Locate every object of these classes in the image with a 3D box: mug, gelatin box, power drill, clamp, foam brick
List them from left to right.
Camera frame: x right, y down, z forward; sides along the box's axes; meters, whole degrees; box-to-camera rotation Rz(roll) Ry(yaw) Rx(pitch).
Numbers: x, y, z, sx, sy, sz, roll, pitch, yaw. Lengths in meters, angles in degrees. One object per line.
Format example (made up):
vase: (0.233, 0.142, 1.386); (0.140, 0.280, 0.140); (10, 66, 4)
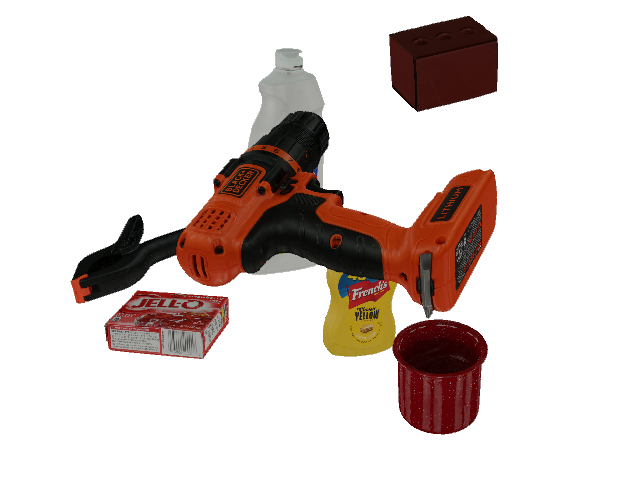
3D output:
clamp: (-0.203, 0.017, 1.185); (0.120, 0.039, 0.171); (-4, 28, 30)
gelatin box: (-0.132, 0.071, 0.930); (0.089, 0.030, 0.073); (4, 21, 13)
power drill: (0.020, -0.024, 0.723); (0.188, 0.057, 0.184); (9, 41, 24)
foam brick: (0.104, -0.149, 0.897); (0.078, 0.051, 0.053); (-16, 36, -15)
mug: (0.126, 0.133, 1.074); (0.093, 0.081, 0.117); (21, 39, 34)

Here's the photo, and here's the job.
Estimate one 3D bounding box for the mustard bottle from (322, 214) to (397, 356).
mustard bottle: (0.055, 0.057, 1.401); (0.096, 0.192, 0.058); (-5, 25, -16)

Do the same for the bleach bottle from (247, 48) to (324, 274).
bleach bottle: (-0.046, -0.091, 1.218); (0.102, 0.251, 0.068); (-8, 21, -26)
